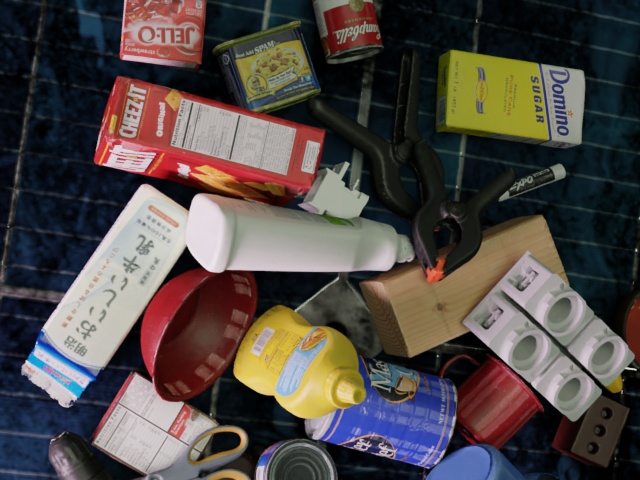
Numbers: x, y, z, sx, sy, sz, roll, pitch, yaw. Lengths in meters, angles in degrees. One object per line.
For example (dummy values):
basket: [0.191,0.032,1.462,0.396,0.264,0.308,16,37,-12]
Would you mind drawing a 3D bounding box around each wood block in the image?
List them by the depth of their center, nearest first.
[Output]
wood block: [0.163,0.051,1.213,0.206,0.090,0.091,-22,93,-15]

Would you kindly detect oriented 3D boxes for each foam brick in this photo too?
foam brick: [0.320,0.223,1.263,0.053,0.051,0.078,26,81,-11]

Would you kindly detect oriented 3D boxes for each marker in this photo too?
marker: [0.238,-0.063,1.275,0.121,0.020,0.020,-21,92,-15]

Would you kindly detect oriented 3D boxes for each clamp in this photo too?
clamp: [0.154,-0.029,1.171,0.120,0.039,0.171,8,64,2]
clamp: [0.078,-0.101,1.218,0.164,0.036,0.210,-23,97,-28]

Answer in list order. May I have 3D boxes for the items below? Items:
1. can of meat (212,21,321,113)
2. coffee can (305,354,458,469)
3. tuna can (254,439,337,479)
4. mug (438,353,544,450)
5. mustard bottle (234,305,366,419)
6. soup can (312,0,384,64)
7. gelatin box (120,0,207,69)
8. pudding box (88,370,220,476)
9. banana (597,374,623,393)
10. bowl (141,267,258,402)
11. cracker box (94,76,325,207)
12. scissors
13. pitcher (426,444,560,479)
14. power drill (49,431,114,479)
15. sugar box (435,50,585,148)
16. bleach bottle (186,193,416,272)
can of meat: [-0.057,-0.187,1.188,0.102,0.057,0.084,-20,93,-15]
coffee can: [0.066,0.185,1.173,0.140,0.103,0.103,17,83,-13]
tuna can: [-0.025,0.255,1.139,0.086,0.034,0.086,6,74,-22]
mug: [0.184,0.182,1.217,0.081,0.093,0.117,-43,75,-8]
mustard bottle: [-0.013,0.133,1.109,0.058,0.192,0.096,40,78,-32]
soup can: [0.029,-0.258,1.208,0.068,0.069,0.102,-12,89,-15]
gelatin box: [-0.172,-0.231,1.174,0.089,0.030,0.073,5,86,-14]
pudding box: [-0.177,0.206,1.143,0.113,0.039,0.090,33,78,-9]
banana: [0.283,0.118,1.270,0.197,0.037,0.070,22,97,-11]
bowl: [-0.137,0.088,1.123,0.055,0.162,0.162,29,78,26]
cracker box: [-0.120,-0.094,1.111,0.213,0.164,0.072,13,81,-14]
scissors: [-0.156,0.264,1.106,0.201,0.016,0.096,-28,86,-20]
pitcher: [0.223,0.332,1.173,0.145,0.149,0.242,-37,109,10]
power drill: [-0.282,0.316,1.099,0.187,0.057,0.184,-32,95,-14]
sugar box: [0.226,-0.166,1.265,0.176,0.048,0.093,5,85,-13]
bleach bottle: [-0.007,0.001,1.117,0.250,0.103,0.068,6,105,-27]
